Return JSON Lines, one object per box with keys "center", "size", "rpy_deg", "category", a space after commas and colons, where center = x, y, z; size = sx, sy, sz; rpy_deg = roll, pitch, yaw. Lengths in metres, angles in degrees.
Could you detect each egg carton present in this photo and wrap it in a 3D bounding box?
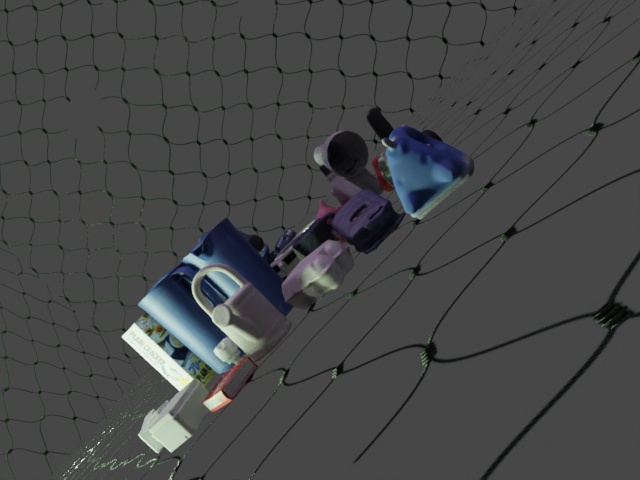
{"center": [-0.005, 0.065, 1.071], "size": [0.150, 0.069, 0.107], "rpy_deg": [-39, 8, 41], "category": "egg carton"}

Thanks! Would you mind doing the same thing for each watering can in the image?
{"center": [-0.152, 0.124, 1.054], "size": [0.101, 0.194, 0.172], "rpy_deg": [-46, 6, -14], "category": "watering can"}

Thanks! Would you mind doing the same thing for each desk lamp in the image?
{"center": [0.078, -0.187, 1.550], "size": [0.118, 0.213, 0.203], "rpy_deg": [-46, 6, -13], "category": "desk lamp"}

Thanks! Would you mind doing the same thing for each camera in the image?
{"center": [0.201, -0.183, 1.228], "size": [0.137, 0.101, 0.143], "rpy_deg": [-46, 6, -13], "category": "camera"}

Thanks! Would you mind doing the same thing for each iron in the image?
{"center": [0.168, -0.140, 0.956], "size": [0.118, 0.141, 0.258], "rpy_deg": [-42, 7, 24], "category": "iron"}

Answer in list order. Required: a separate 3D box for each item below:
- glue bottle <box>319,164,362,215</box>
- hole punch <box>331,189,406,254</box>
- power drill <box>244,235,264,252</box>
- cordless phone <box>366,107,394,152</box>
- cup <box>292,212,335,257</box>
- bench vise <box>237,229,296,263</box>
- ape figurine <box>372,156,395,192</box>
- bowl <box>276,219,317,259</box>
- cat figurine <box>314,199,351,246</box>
{"center": [0.061, -0.108, 1.314], "size": [0.037, 0.173, 0.078], "rpy_deg": [-49, 8, -34], "category": "glue bottle"}
{"center": [0.086, -0.038, 1.057], "size": [0.109, 0.091, 0.101], "rpy_deg": [-45, 6, -4], "category": "hole punch"}
{"center": [-0.198, 0.077, 1.631], "size": [0.076, 0.208, 0.229], "rpy_deg": [-49, 8, -38], "category": "power drill"}
{"center": [0.172, -0.257, 1.528], "size": [0.094, 0.185, 0.148], "rpy_deg": [-39, 9, 44], "category": "cordless phone"}
{"center": [0.012, 0.004, 1.254], "size": [0.117, 0.095, 0.092], "rpy_deg": [-43, 6, 13], "category": "cup"}
{"center": [-0.174, 0.033, 1.718], "size": [0.208, 0.220, 0.121], "rpy_deg": [-48, 7, -28], "category": "bench vise"}
{"center": [0.167, -0.173, 1.435], "size": [0.076, 0.092, 0.078], "rpy_deg": [-40, 8, 37], "category": "ape figurine"}
{"center": [-0.044, 0.024, 1.605], "size": [0.167, 0.075, 0.167], "rpy_deg": [-44, 6, 6], "category": "bowl"}
{"center": [0.038, -0.046, 1.314], "size": [0.067, 0.118, 0.127], "rpy_deg": [-47, 6, -18], "category": "cat figurine"}
